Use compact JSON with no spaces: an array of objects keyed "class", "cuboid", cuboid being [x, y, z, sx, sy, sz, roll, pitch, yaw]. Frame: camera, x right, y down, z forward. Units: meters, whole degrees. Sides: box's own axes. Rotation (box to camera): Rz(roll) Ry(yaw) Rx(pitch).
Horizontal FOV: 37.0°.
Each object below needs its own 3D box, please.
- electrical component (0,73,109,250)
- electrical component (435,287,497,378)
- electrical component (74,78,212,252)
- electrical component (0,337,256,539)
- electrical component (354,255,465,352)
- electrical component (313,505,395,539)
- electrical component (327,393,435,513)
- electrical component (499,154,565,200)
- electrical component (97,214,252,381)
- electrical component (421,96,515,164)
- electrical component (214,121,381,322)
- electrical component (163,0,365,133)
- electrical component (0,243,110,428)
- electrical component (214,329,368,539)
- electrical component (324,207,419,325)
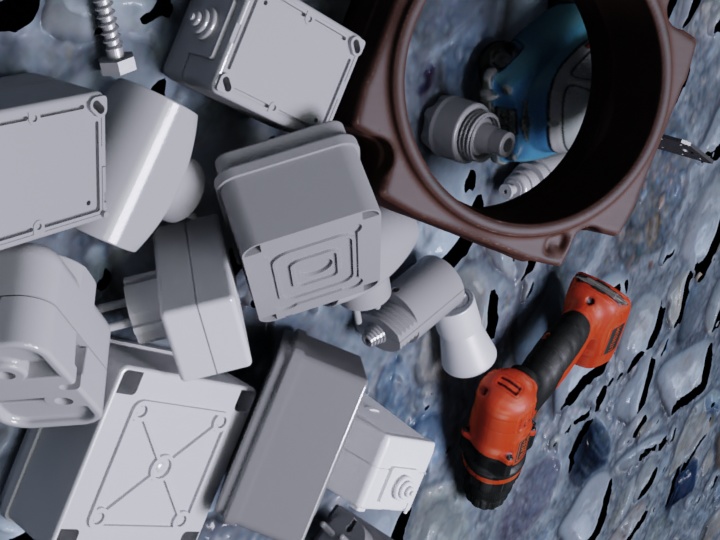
[{"class":"electrical component","cuboid":[-0.159,-0.051,0.485,0.096,0.061,0.061,-25,127,-50]},{"class":"electrical component","cuboid":[0.077,0.045,0.825,0.044,0.044,0.065,-43,132,-27]},{"class":"electrical component","cuboid":[-0.108,-0.048,0.556,0.079,0.043,0.077,25,89,-52]},{"class":"electrical component","cuboid":[-0.127,0.099,0.600,0.109,0.056,0.108,20,94,-52]},{"class":"electrical component","cuboid":[0.032,0.028,0.760,0.081,0.043,0.043,-37,134,-32]},{"class":"electrical component","cuboid":[-0.007,0.205,0.790,0.047,0.066,0.076,-52,140,-17]},{"class":"electrical component","cuboid":[0.004,0.123,0.734,0.062,0.096,0.061,20,93,-52]},{"class":"electrical component","cuboid":[0.136,-0.068,0.835,0.078,0.040,0.040,-19,123,-43]},{"class":"electrical component","cuboid":[-0.104,0.018,0.576,0.076,0.083,0.047,-14,126,-5]},{"class":"electrical component","cuboid":[0.076,-0.093,0.733,0.043,0.062,0.043,-26,128,-40]},{"class":"electrical component","cuboid":[-0.033,-0.025,0.595,0.078,0.057,0.113,-18,158,-7]},{"class":"electrical component","cuboid":[-0.058,-0.116,0.570,0.096,0.061,0.061,20,93,-45]},{"class":"electrical component","cuboid":[-0.156,0.030,0.507,0.095,0.054,0.059,76,10,-60]},{"class":"electrical component","cuboid":[-0.041,0.099,0.659,0.108,0.056,0.108,-126,-122,-86]},{"class":"electrical component","cuboid":[0.000,0.000,0.708,0.077,0.043,0.079,-37,134,-32]}]
